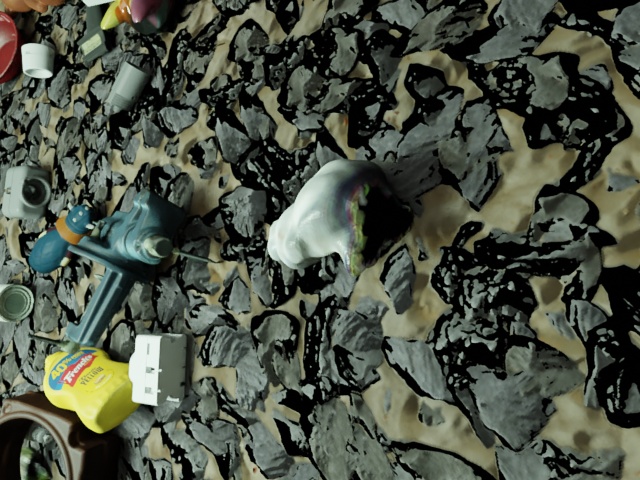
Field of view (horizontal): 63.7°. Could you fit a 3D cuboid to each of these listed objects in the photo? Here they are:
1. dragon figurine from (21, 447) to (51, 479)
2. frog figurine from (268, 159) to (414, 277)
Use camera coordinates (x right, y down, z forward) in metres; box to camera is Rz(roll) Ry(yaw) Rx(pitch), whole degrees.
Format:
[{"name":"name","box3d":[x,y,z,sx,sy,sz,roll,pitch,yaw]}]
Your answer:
[{"name":"dragon figurine","box3d":[-0.517,0.465,0.825,0.412,0.121,0.244,17,83,23]},{"name":"frog figurine","box3d":[0.002,-0.029,0.574,0.160,0.120,0.140,7,54,41]}]
